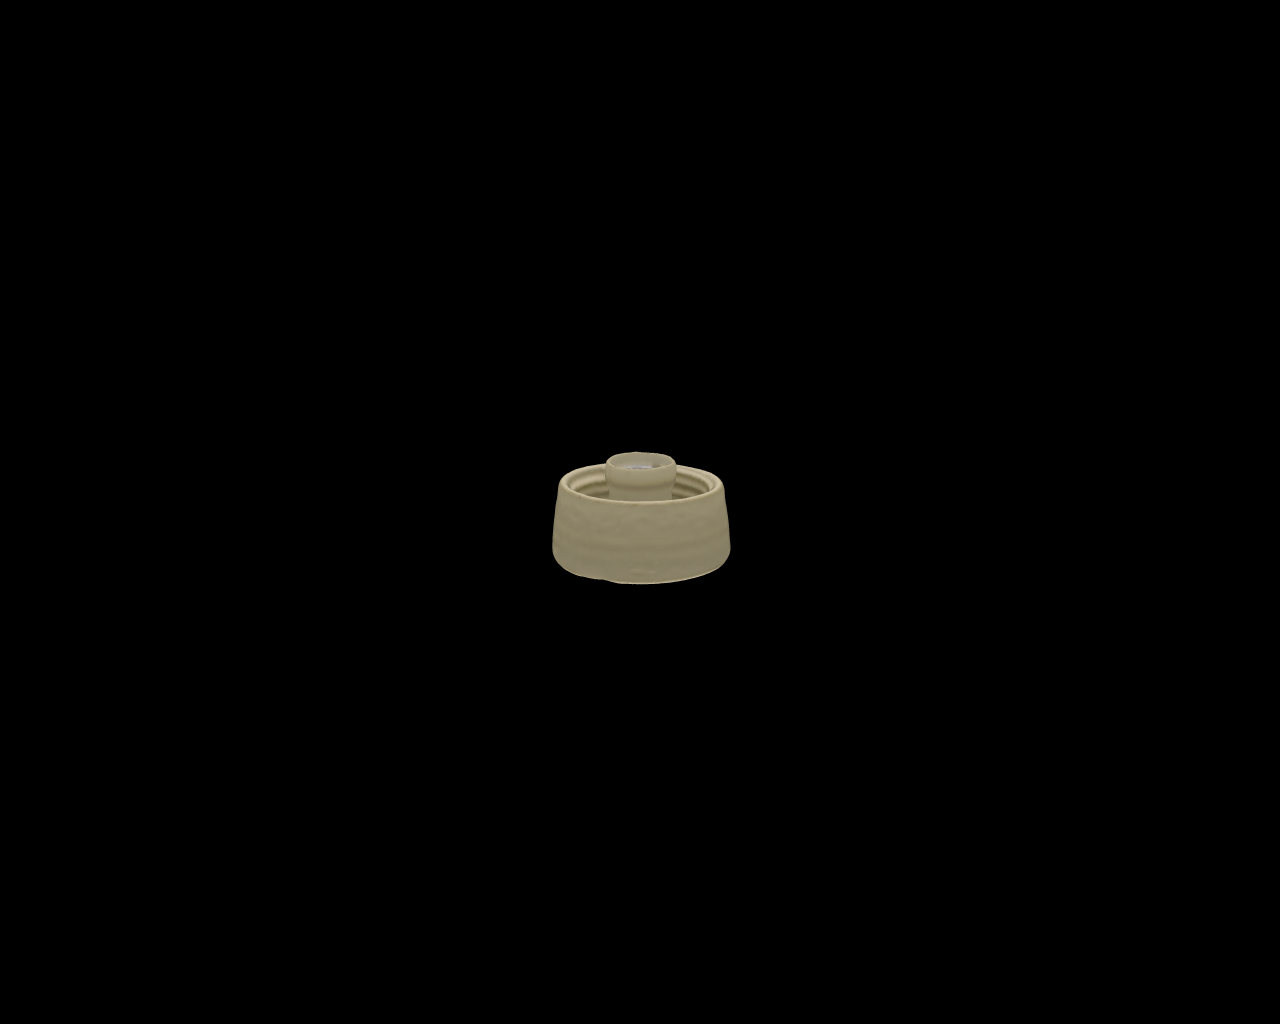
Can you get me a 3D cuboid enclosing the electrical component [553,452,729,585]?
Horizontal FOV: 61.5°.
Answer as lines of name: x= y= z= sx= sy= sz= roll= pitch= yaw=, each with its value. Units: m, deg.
electrical component: x=0.001 y=-0.003 z=0.650 sx=0.108 sy=0.060 sz=0.108 roll=0 pitch=17 yaw=0
